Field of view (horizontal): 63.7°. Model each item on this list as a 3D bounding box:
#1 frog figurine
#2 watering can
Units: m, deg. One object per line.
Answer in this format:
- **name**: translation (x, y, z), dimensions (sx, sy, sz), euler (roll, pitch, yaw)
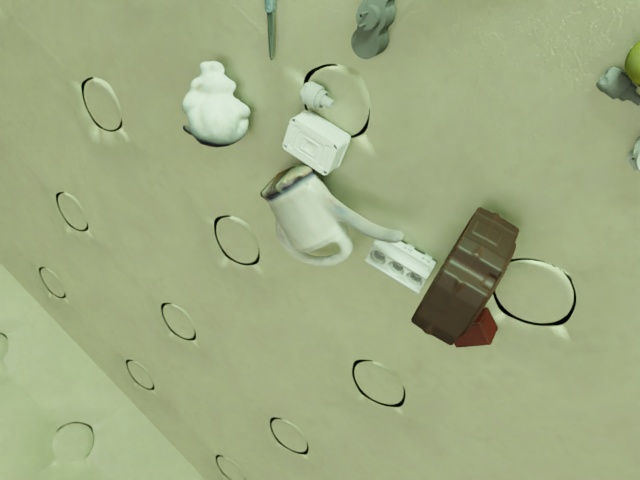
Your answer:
- **frog figurine**: translation (-0.208, -0.275, 1.048), dimensions (0.137, 0.125, 0.156), euler (12, 121, -11)
- **watering can**: translation (0.003, -0.052, 1.028), dimensions (0.344, 0.106, 0.223), euler (-17, 107, 52)
